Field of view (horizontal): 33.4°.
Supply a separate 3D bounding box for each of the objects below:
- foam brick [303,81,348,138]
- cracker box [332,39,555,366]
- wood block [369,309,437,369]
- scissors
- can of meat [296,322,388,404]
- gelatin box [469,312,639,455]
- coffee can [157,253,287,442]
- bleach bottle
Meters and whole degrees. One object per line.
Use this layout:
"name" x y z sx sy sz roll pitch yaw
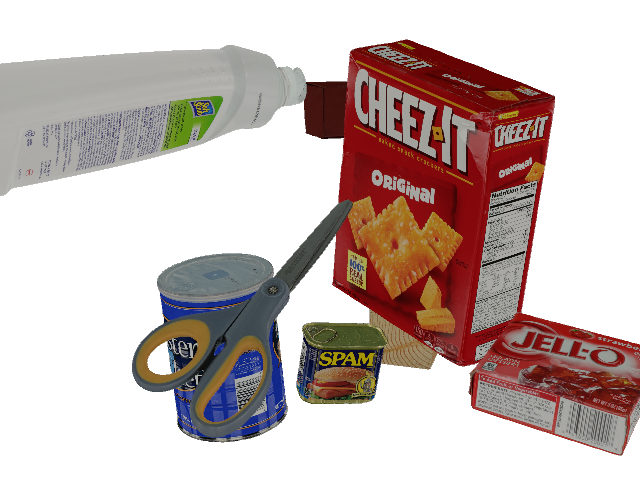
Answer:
"foam brick" 0.028 -0.129 1.046 0.078 0.051 0.053 -4 14 -20
"cracker box" 0.087 -0.031 0.841 0.071 0.214 0.164 -17 33 -34
"wood block" 0.140 0.101 1.558 0.091 0.090 0.205 5 20 15
"scissors" -0.051 0.037 0.686 0.096 0.201 0.016 10 -41 13
"can of meat" 0.024 0.150 1.297 0.102 0.084 0.057 2 24 -15
"gelatin box" 0.138 0.077 0.602 0.089 0.030 0.073 15 30 25
"coffee can" -0.086 0.094 0.957 0.103 0.140 0.103 -5 19 1
"bleach bottle" -0.132 -0.098 0.809 0.250 0.068 0.103 -11 -27 -24
